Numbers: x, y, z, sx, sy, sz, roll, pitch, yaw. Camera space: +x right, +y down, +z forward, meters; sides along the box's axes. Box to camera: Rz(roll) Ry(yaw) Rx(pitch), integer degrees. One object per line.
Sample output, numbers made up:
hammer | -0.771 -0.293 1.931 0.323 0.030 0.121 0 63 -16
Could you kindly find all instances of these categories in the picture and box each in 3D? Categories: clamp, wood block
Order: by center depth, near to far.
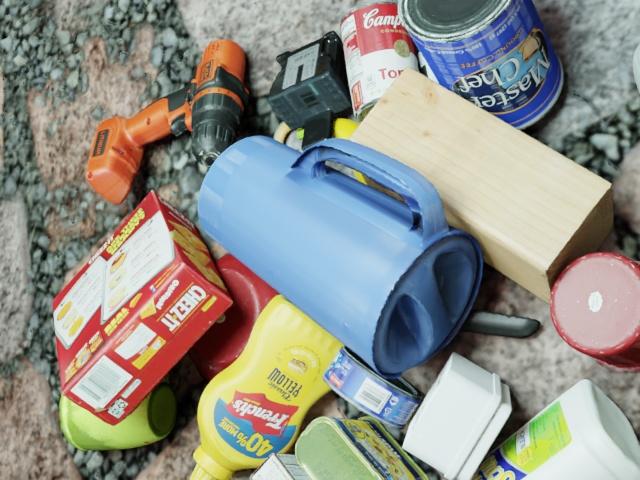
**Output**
wood block | 0.134 -0.046 0.899 0.206 0.090 0.090 35 81 26
clamp | 0.099 0.046 0.947 0.171 0.039 0.120 -15 63 13

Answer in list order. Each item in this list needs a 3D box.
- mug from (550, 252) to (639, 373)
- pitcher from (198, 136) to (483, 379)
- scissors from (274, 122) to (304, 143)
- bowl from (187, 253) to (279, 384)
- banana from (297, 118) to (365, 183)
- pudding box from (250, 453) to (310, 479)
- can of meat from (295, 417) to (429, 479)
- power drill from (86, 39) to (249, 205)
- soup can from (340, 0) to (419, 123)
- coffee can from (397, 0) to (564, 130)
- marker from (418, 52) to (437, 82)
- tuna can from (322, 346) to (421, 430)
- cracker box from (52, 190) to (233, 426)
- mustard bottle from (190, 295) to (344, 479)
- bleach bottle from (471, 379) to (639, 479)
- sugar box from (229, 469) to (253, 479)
mug | 0.242 0.050 0.840 0.117 0.081 0.093 -30 65 24
pitcher | 0.010 -0.006 0.908 0.243 0.144 0.149 33 89 34
scissors | -0.007 -0.045 1.057 0.202 0.016 0.096 42 102 31
bowl | -0.083 0.078 1.054 0.162 0.055 0.162 -8 76 31
banana | 0.047 -0.048 1.013 0.070 0.037 0.198 -46 59 33
pudding box | 0.001 0.240 0.944 0.114 0.089 0.039 45 103 31
can of meat | 0.036 0.201 0.934 0.057 0.083 0.102 -51 59 12
power drill | -0.156 -0.110 1.107 0.188 0.057 0.184 -26 36 25
soup can | 0.059 -0.166 1.011 0.069 0.068 0.102 -17 71 28
coffee can | 0.139 -0.169 0.905 0.103 0.140 0.103 -14 57 22
marker | 0.113 -0.122 0.997 0.020 0.020 0.121 -20 69 27
tuna can | 0.046 0.129 0.940 0.086 0.086 0.034 34 94 33
cracker box | -0.179 0.060 1.041 0.164 0.072 0.214 -47 25 4
mustard bottle | -0.057 0.152 0.988 0.191 0.096 0.058 -53 16 2
bleach bottle | 0.140 0.221 0.859 0.251 0.102 0.068 -42 103 19
sugar box | -0.059 0.289 0.988 0.176 0.048 0.093 35 99 37
